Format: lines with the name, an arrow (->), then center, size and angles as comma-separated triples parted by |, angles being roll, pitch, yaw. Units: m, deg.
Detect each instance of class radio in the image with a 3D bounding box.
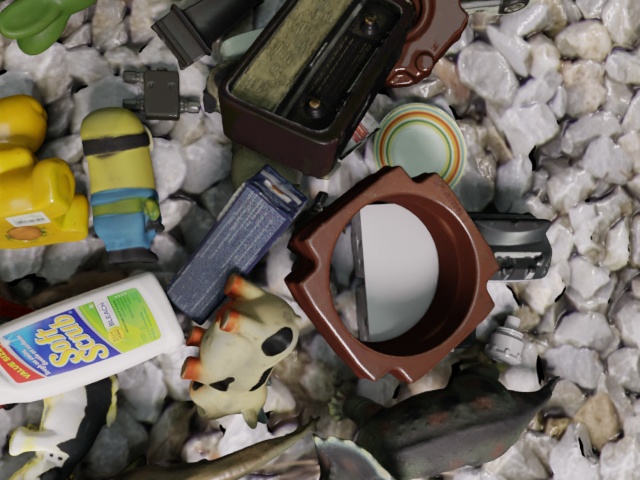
radio -> 0.002, -0.188, 0.587 | 0.131, 0.073, 0.229 | 28, 68, 5

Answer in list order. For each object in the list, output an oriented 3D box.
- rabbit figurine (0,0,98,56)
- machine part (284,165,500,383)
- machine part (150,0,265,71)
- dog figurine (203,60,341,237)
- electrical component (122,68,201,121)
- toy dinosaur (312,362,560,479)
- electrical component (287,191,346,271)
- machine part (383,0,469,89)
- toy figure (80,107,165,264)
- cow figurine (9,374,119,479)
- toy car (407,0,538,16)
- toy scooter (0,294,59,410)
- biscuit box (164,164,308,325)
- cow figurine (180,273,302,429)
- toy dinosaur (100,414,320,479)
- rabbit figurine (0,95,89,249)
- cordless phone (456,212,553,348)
rabbit figurine -> -0.329, -0.296, 0.599 | 0.170, 0.121, 0.159 | 9, 92, -7
machine part -> 0.078, 0.036, 0.595 | 0.201, 0.087, 0.201 | -39, 99, -14
machine part -> -0.137, -0.278, 0.675 | 0.139, 0.039, 0.084 | -36, 88, -9
dog figurine -> -0.089, -0.106, 0.651 | 0.191, 0.121, 0.172 | 38, 73, 6
electrical component -> -0.196, -0.181, 0.665 | 0.094, 0.021, 0.063 | 1, 86, -10
toy dinosaur -> 0.143, 0.219, 0.617 | 0.405, 0.192, 0.131 | -18, 92, -9
electrical component -> -0.002, -0.001, 0.669 | 0.045, 0.078, 0.102 | 22, 77, 16
machine part -> 0.098, -0.287, 0.678 | 0.179, 0.056, 0.179 | 1, 98, 9
toy figure -> -0.226, -0.062, 0.619 | 0.082, 0.089, 0.180 | -5, 85, -17
cow figurine -> -0.289, 0.224, 0.604 | 0.098, 0.068, 0.167 | 16, 83, -14
toy car -> 0.205, -0.343, 0.731 | 0.202, 0.056, 0.073 | -9, 94, -9
toy scooter -> -0.359, 0.119, 0.592 | 0.135, 0.075, 0.183 | 2, 99, -36
biscuit box -> -0.099, 0.010, 0.594 | 0.063, 0.059, 0.202 | 41, 123, -5
cow figurine -> -0.087, 0.137, 0.604 | 0.127, 0.085, 0.195 | 25, 124, -19
toy dinosaur -> -0.208, 0.287, 0.546 | 0.472, 0.198, 0.105 | -17, 89, -10
rabbit figurine -> -0.348, -0.079, 0.603 | 0.162, 0.122, 0.173 | -11, 75, -1
cordless phone -> 0.227, 0.055, 0.709 | 0.147, 0.089, 0.184 | 1, 98, -11
